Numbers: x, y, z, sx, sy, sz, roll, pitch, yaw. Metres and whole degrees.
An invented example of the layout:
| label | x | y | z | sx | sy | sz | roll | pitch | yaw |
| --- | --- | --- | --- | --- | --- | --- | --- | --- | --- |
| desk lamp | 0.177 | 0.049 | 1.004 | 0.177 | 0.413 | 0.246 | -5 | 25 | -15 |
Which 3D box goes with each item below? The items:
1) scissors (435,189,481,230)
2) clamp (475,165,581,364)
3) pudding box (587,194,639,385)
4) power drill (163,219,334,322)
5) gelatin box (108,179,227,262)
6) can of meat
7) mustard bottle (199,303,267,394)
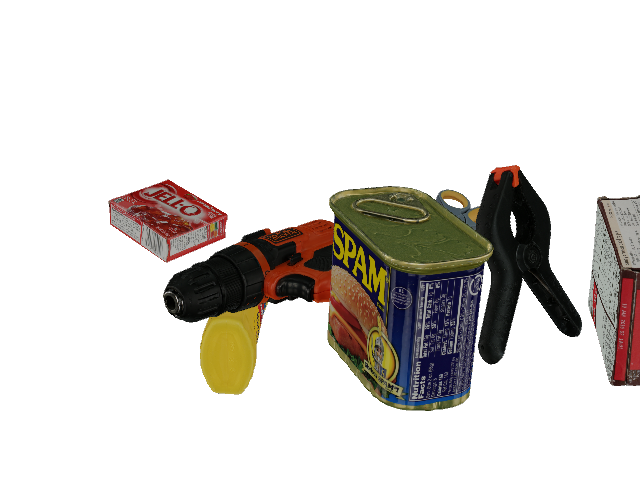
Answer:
| label | x | y | z | sx | sy | sz | roll | pitch | yaw |
| --- | --- | --- | --- | --- | --- | --- | --- | --- | --- |
| scissors | 0.139 | -0.023 | 1.221 | 0.201 | 0.016 | 0.096 | -12 | 40 | -46 |
| clamp | 0.169 | 0.023 | 0.938 | 0.120 | 0.171 | 0.039 | -23 | 8 | -40 |
| pudding box | 0.210 | 0.032 | 0.724 | 0.039 | 0.090 | 0.113 | 0 | 27 | 4 |
| power drill | 0.000 | 0.041 | 0.809 | 0.188 | 0.057 | 0.184 | 21 | 30 | 37 |
| gelatin box | -0.144 | -0.021 | 1.002 | 0.089 | 0.030 | 0.073 | 31 | 38 | 34 |
| can of meat | 0.041 | 0.028 | 0.552 | 0.057 | 0.084 | 0.102 | -6 | 24 | -20 |
| mustard bottle | -0.089 | 0.078 | 1.173 | 0.058 | 0.096 | 0.191 | 2 | 28 | 3 |
